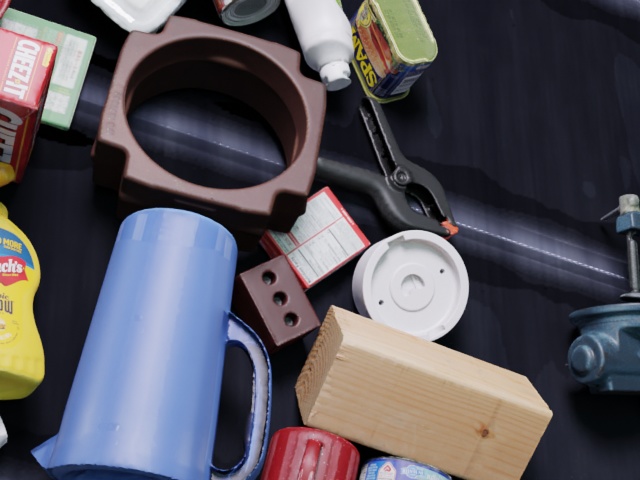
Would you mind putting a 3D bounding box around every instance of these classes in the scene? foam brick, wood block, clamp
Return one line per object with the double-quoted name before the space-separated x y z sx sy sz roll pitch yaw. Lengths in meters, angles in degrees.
"foam brick" -0.045 0.062 0.997 0.052 0.051 0.078 -24 80 -28
"wood block" 0.091 0.146 0.976 0.206 0.090 0.091 21 102 -12
"clamp" 0.066 -0.056 1.093 0.120 0.039 0.171 -39 87 -27

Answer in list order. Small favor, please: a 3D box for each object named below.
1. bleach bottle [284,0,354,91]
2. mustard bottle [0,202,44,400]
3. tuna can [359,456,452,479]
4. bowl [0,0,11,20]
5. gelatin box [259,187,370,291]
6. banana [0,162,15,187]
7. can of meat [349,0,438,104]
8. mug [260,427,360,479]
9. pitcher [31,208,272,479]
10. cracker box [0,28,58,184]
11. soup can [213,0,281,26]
"bleach bottle" -0.015 -0.278 1.116 0.068 0.102 0.251 -19 75 16
"mustard bottle" -0.284 0.037 0.898 0.096 0.058 0.191 14 50 -33
"tuna can" 0.076 0.225 0.960 0.086 0.086 0.033 21 62 -12
"bowl" -0.363 -0.238 0.967 0.161 0.055 0.162 6 74 -23
"gelatin box" -0.007 0.001 1.048 0.089 0.030 0.073 -34 84 -27
"banana" -0.362 -0.058 0.910 0.197 0.070 0.037 5 87 -13
"can of meat" 0.074 -0.210 1.130 0.057 0.084 0.102 -17 77 -26
"mug" -0.012 0.209 0.919 0.093 0.117 0.081 11 59 7
"pitcher" -0.130 0.101 0.906 0.149 0.145 0.242 29 56 -35
"cracker box" -0.341 -0.131 0.895 0.213 0.164 0.072 17 66 -14
"soup can" -0.088 -0.283 1.107 0.068 0.069 0.102 -15 77 -25
